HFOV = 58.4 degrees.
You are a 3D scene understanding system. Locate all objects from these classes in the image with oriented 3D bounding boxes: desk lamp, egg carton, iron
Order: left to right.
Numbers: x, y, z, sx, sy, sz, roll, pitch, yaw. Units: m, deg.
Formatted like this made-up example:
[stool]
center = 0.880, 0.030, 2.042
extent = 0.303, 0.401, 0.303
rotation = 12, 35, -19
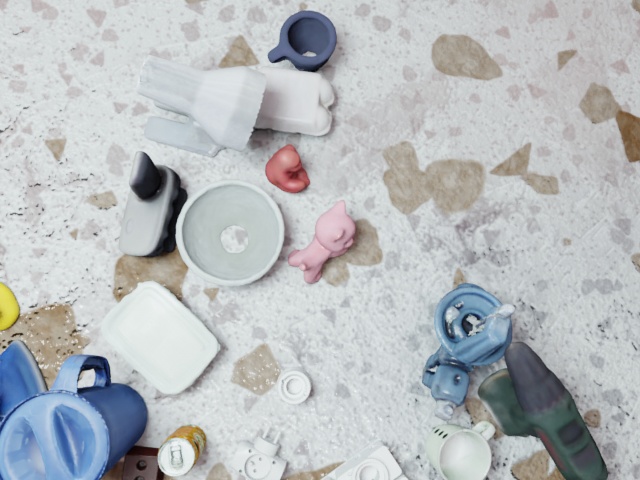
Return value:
[iron]
center = -0.465, 0.275, 0.817
extent = 0.118, 0.141, 0.258
rotation = -4, 82, -3
[desk lamp]
center = -0.180, -0.198, 0.862
extent = 0.203, 0.213, 0.118
rotation = 14, 81, -1
[egg carton]
center = -0.051, -0.228, 0.946
extent = 0.150, 0.069, 0.107
rotation = 6, 82, -2

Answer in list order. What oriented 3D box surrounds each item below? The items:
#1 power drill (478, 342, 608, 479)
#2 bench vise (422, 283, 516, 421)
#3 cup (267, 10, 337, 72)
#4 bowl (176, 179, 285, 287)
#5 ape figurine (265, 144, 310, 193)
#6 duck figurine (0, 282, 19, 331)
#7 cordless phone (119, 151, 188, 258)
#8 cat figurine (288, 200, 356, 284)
[power drill]
center = 0.308, 0.245, 0.831
extent = 0.075, 0.208, 0.229
rotation = -34, 85, -7
[bench vise]
center = 0.228, 0.162, 0.832
extent = 0.121, 0.219, 0.207
rotation = 3, 82, -2
[cup]
center = -0.031, -0.309, 0.946
extent = 0.118, 0.095, 0.091
rotation = -29, 84, -7
[bowl]
center = -0.138, -0.008, 0.908
extent = 0.167, 0.074, 0.167
rotation = 0, 82, -3
[ape figurine]
center = -0.051, -0.119, 0.920
extent = 0.076, 0.092, 0.078
rotation = 7, 82, -2
[duck figurine]
center = -0.521, 0.095, 0.866
extent = 0.104, 0.086, 0.077
rotation = 35, 82, 2
[cordless phone]
center = -0.266, -0.052, 0.851
extent = 0.094, 0.185, 0.148
rotation = 8, 82, -2
[cat figurine]
center = 0.008, 0.003, 0.893
extent = 0.067, 0.117, 0.128
rotation = 42, 82, 3
